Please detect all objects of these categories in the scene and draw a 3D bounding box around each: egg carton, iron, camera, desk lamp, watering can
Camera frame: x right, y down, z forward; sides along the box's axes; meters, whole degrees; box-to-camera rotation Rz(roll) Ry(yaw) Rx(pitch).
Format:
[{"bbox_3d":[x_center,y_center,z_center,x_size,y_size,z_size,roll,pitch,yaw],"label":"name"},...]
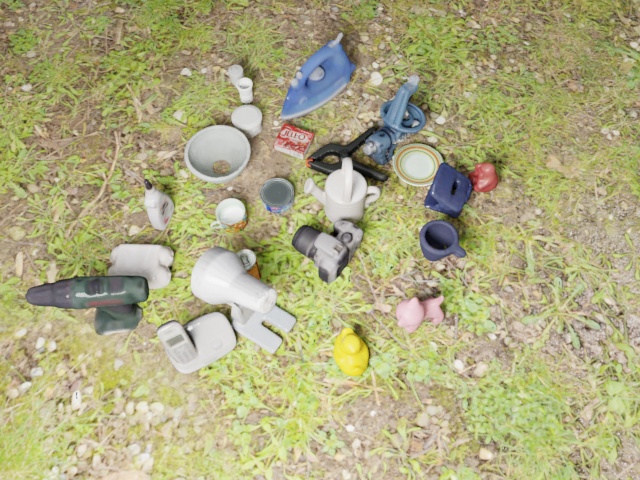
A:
[{"bbox_3d":[-0.417,0.063,1.334,0.150,0.069,0.107,0,64,0],"label":"egg carton"},{"bbox_3d":[-0.017,-0.442,1.539,0.118,0.141,0.259,38,70,17],"label":"iron"},{"bbox_3d":[0.012,0.005,1.346,0.136,0.101,0.143,31,68,14],"label":"camera"},{"bbox_3d":[-0.159,0.124,1.225,0.203,0.213,0.118,29,68,13],"label":"desk lamp"},{"bbox_3d":[0.053,-0.117,1.353,0.173,0.194,0.101,-18,65,-9],"label":"watering can"}]

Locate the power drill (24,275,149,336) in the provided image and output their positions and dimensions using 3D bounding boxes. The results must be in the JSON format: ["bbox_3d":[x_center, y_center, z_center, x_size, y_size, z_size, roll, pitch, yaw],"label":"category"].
[{"bbox_3d":[-0.470,0.136,1.221,0.229,0.208,0.075,-10,64,-5],"label":"power drill"}]

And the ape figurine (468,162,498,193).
[{"bbox_3d":[0.413,-0.163,1.434,0.076,0.092,0.078,25,67,12],"label":"ape figurine"}]

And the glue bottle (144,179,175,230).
[{"bbox_3d":[-0.387,-0.093,1.352,0.037,0.173,0.078,11,65,5],"label":"glue bottle"}]

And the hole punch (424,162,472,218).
[{"bbox_3d":[0.322,-0.125,1.415,0.101,0.091,0.109,20,66,10],"label":"hole punch"}]

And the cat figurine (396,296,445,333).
[{"bbox_3d":[0.218,0.155,1.265,0.128,0.118,0.067,-20,66,-9],"label":"cat figurine"}]

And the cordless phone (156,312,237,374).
[{"bbox_3d":[-0.261,0.200,1.204,0.148,0.185,0.094,-29,68,-13],"label":"cordless phone"}]

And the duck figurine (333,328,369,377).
[{"bbox_3d":[0.069,0.239,1.242,0.077,0.086,0.104,-13,65,-6],"label":"duck figurine"}]

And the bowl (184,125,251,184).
[{"bbox_3d":[-0.256,-0.206,1.461,0.167,0.075,0.167,0,64,0],"label":"bowl"}]

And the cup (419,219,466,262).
[{"bbox_3d":[0.284,0.018,1.344,0.117,0.095,0.092,33,69,15],"label":"cup"}]

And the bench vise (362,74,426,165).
[{"bbox_3d":[0.195,-0.293,1.425,0.121,0.220,0.207,23,66,11],"label":"bench vise"}]
